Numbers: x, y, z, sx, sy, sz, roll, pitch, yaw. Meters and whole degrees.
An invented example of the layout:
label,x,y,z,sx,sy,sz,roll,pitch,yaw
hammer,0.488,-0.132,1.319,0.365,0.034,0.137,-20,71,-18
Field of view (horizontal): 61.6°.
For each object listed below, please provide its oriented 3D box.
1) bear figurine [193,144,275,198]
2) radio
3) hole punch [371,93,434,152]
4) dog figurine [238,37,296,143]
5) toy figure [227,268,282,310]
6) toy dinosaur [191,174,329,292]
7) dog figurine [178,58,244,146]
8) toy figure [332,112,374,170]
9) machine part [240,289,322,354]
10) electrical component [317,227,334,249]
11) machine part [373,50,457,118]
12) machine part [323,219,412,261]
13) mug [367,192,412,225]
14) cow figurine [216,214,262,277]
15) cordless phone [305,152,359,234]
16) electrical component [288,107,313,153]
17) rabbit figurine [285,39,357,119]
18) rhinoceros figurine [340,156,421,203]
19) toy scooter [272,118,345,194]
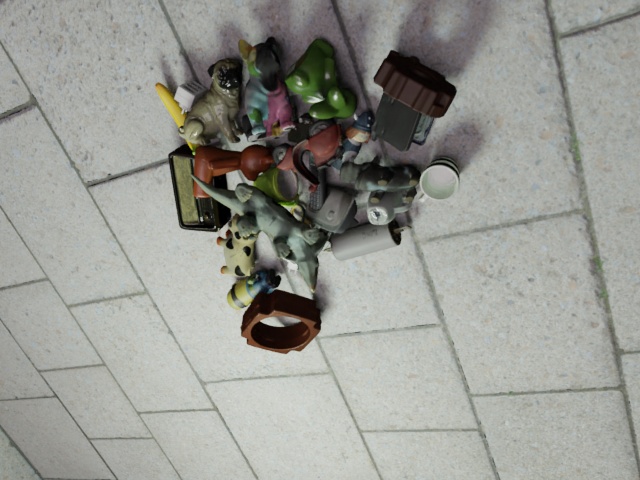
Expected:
label,x,y,z,sx,sy,sz,roll,pitch,yaw
bear figurine,-0.209,-0.175,1.320,0.196,0.120,0.131,2,115,-14
radio,-0.322,-0.135,1.453,0.131,0.073,0.229,8,122,16
hole punch,0.187,-0.267,1.180,0.116,0.092,0.142,40,134,29
dog figurine,-0.131,-0.346,1.233,0.108,0.191,0.219,-10,93,-16
toy figure,-0.198,0.143,1.564,0.180,0.089,0.082,-23,102,33
toy dinosaur,-0.125,-0.048,1.307,0.405,0.192,0.131,41,90,-8
dog figurine,-0.264,-0.333,1.284,0.172,0.121,0.190,-8,116,-9
toy figure,0.078,-0.229,1.251,0.058,0.064,0.154,50,131,14
machine part,-0.113,0.236,1.548,0.201,0.087,0.201,20,132,-20
electrical component,-0.003,-0.004,1.440,0.063,0.021,0.094,36,126,-2
machine part,0.195,-0.315,1.088,0.179,0.179,0.056,30,123,2
machine part,0.115,-0.002,1.362,0.243,0.079,0.079,-16,113,30
mug,0.161,-0.078,1.280,0.110,0.107,0.080,7,123,20
cow figurine,-0.218,0.015,1.499,0.127,0.085,0.194,13,121,21
cordless phone,0.025,-0.121,1.299,0.147,0.089,0.184,28,131,49
electrical component,-0.043,-0.259,1.287,0.078,0.045,0.102,16,124,9
rabbit figurine,0.019,-0.330,1.172,0.170,0.159,0.121,36,117,-21
rhinoceros figurine,0.141,-0.147,1.239,0.190,0.112,0.073,4,140,-2
toy scooter,-0.012,-0.188,1.235,0.184,0.075,0.135,-28,89,23
